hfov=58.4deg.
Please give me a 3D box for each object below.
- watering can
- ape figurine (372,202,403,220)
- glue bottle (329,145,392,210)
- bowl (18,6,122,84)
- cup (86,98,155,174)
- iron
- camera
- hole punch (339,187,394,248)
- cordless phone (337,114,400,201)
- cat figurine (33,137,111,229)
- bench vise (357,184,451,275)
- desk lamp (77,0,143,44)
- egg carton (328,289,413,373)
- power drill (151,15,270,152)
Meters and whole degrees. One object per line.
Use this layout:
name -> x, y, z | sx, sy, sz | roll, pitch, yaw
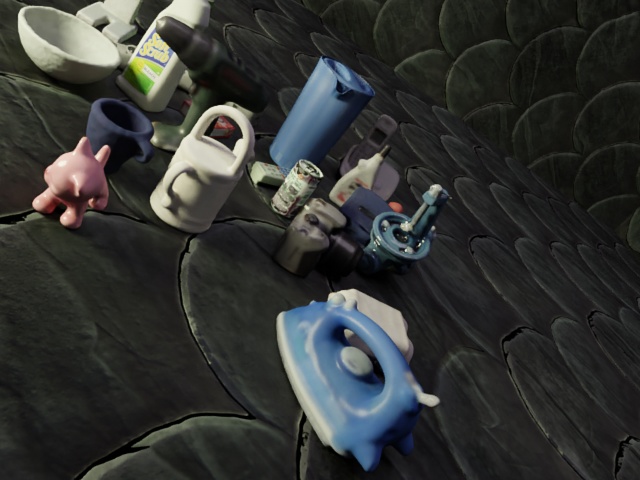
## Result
watering can -> -0.163, -0.115, 0.855 | 0.101, 0.194, 0.173 | 33, 27, -10
ape figurine -> 0.145, -0.044, 1.236 | 0.078, 0.092, 0.076 | 9, 39, -44
glue bottle -> 0.097, -0.137, 1.232 | 0.078, 0.173, 0.037 | 31, 28, -15
bowl -> -0.430, -0.317, 0.970 | 0.168, 0.074, 0.167 | 29, 28, -17
cup -> -0.293, -0.135, 0.835 | 0.117, 0.095, 0.092 | 46, 28, 14
iron -> 0.042, 0.156, 0.746 | 0.119, 0.141, 0.257 | 2, 44, -50
camera -> 0.009, 0.004, 0.986 | 0.137, 0.100, 0.143 | 36, 27, -5
hole punch -> 0.091, -0.041, 1.166 | 0.108, 0.091, 0.101 | 39, 27, 1
cordless phone -> 0.143, -0.193, 1.362 | 0.148, 0.185, 0.094 | 32, 27, -11
cat figurine -> -0.298, -0.079, 0.718 | 0.067, 0.117, 0.128 | 33, 27, -10
bench vise -> 0.179, -0.030, 1.117 | 0.121, 0.219, 0.208 | 41, 27, 6
desk lamp -> -0.396, -0.550, 1.221 | 0.118, 0.213, 0.203 | 30, 28, -16
egg carton -> 0.074, 0.142, 0.887 | 0.151, 0.069, 0.107 | 27, 29, -21
power drill -> -0.211, -0.248, 0.986 | 0.230, 0.208, 0.075 | 15, 35, -38
